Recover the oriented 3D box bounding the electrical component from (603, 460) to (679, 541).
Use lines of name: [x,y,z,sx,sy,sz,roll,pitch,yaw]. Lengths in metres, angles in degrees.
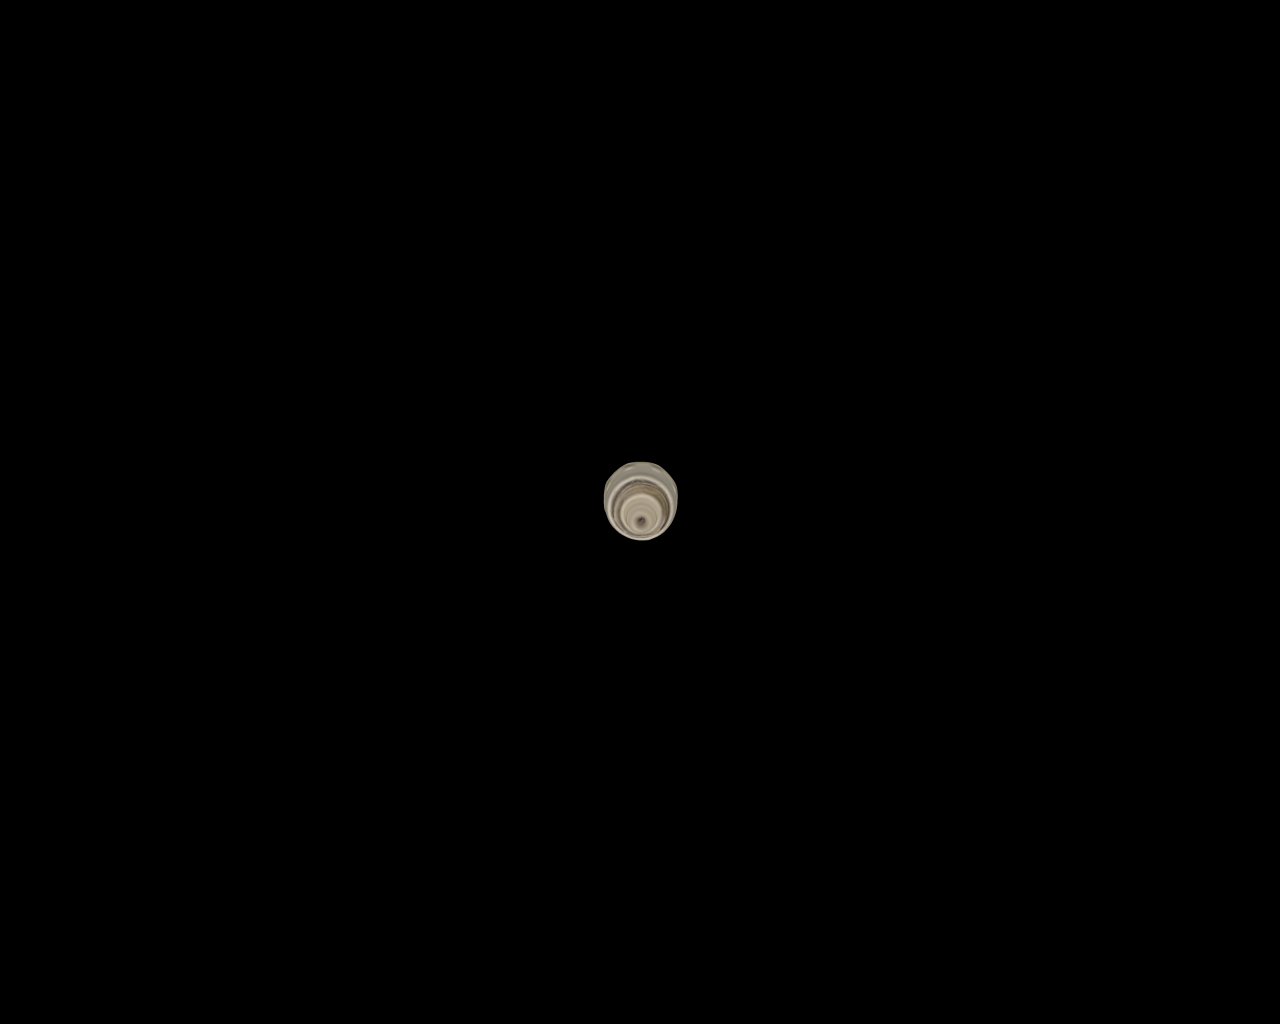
electrical component: [0.001,-0.003,0.650,0.048,0.048,0.062,0,16,0]
